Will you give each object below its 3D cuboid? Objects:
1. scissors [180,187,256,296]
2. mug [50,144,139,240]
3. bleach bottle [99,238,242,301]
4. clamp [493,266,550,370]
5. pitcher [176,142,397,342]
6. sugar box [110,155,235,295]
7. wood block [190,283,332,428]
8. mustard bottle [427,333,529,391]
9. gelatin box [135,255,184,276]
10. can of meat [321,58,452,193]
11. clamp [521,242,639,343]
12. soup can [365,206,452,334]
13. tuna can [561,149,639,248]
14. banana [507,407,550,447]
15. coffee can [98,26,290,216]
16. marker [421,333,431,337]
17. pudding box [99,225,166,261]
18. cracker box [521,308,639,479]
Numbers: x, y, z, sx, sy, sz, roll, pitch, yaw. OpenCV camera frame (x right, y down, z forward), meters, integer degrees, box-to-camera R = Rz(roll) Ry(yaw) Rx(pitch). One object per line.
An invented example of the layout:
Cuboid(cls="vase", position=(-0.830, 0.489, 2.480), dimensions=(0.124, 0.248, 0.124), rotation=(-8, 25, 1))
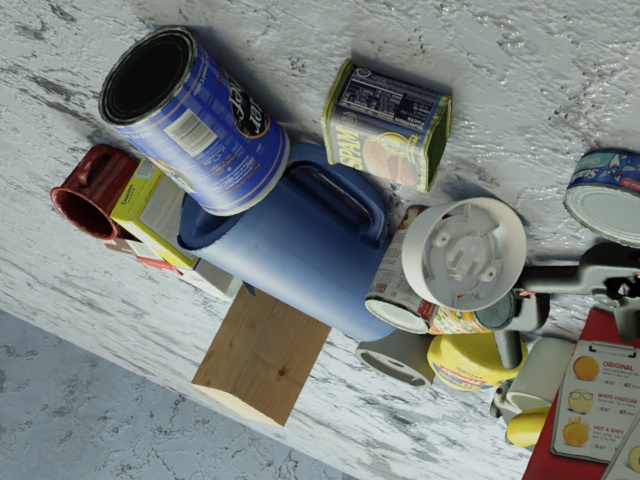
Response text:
Cuboid(cls="scissors", position=(-0.106, -0.014, 1.155), dimensions=(0.202, 0.016, 0.096), rotation=(55, -170, 19))
Cuboid(cls="mug", position=(-0.260, -0.066, 1.262), dimensions=(0.093, 0.081, 0.117), rotation=(23, 151, 17))
Cuboid(cls="bleach bottle", position=(-0.222, 0.004, 1.460), dimensions=(0.251, 0.068, 0.102), rotation=(21, 161, 26))
Cuboid(cls="clamp", position=(0.183, 0.072, 1.095), dimensions=(0.164, 0.036, 0.210), rotation=(39, 158, -10))
Cuboid(cls="pitcher", position=(-0.007, 0.001, 1.055), dimensions=(0.242, 0.145, 0.149), rotation=(33, 175, -32))
Cuboid(cls="sugar box", position=(-0.155, -0.018, 1.243), dimensions=(0.048, 0.093, 0.176), rotation=(13, 158, 40))
Cuboid(cls="wood block", position=(-0.051, 0.101, 1.247), dimensions=(0.090, 0.206, 0.090), rotation=(38, 159, -31))
Cuboid(cls="mustard bottle", position=(0.180, 0.144, 1.284), dimensions=(0.096, 0.058, 0.192), rotation=(22, 163, 1))
Cuboid(cls="gelatin box", position=(-0.178, -0.002, 1.328), dimensions=(0.073, 0.089, 0.030), rotation=(13, 149, 37))
Cuboid(cls="can of meat", position=(0.052, -0.085, 0.815), dimensions=(0.084, 0.057, 0.102), rotation=(20, 162, 12))
Cuboid(cls="clamp", position=(0.242, 0.036, 0.919), dimensions=(0.120, 0.039, 0.171), rotation=(19, 157, 6))
Cuboid(cls="soup can", position=(0.092, 0.028, 1.003), dimensions=(0.068, 0.102, 0.068), rotation=(24, 162, 8))
Cuboid(cls="tuna can", position=(0.220, -0.029, 0.767), dimensions=(0.086, 0.033, 0.086), rotation=(24, 163, 8))
Cuboid(cls="banana", position=(0.245, 0.203, 1.129), dimensions=(0.069, 0.037, 0.198), rotation=(34, 160, -17))
Cuboid(cls="coffee can", position=(-0.106, -0.100, 0.919), dimensions=(0.103, 0.102, 0.140), rotation=(10, 156, 42))
Cuboid(cls="marker", position=(0.129, 0.093, 1.277), dimensions=(0.020, 0.020, 0.121), rotation=(23, 162, 10))
Cuboid(cls="pudding box", position=(-0.209, -0.024, 1.304), dimensions=(0.114, 0.090, 0.039), rotation=(12, 146, 40))
Cuboid(cls="cracker box", position=(0.295, 0.194, 1.001), dimensions=(0.164, 0.213, 0.072), rotation=(20, 164, 21))
